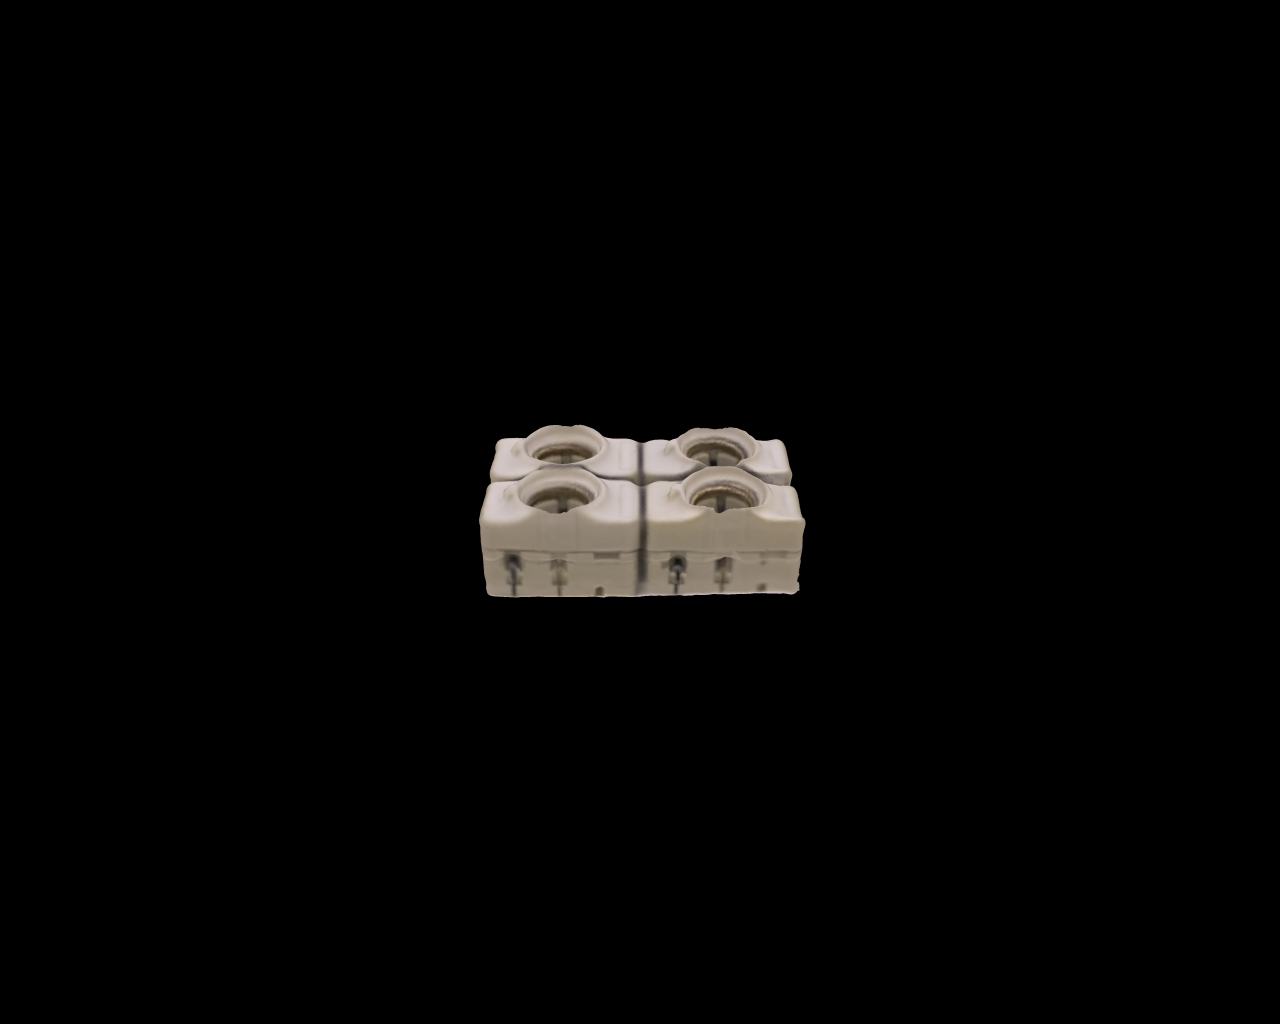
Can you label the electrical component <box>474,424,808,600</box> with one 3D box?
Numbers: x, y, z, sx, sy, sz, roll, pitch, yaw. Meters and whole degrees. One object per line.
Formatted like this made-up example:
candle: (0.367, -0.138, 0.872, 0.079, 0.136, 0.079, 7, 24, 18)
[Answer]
electrical component: (0.001, -0.003, 0.650, 0.186, 0.060, 0.105, 0, 32, 0)
